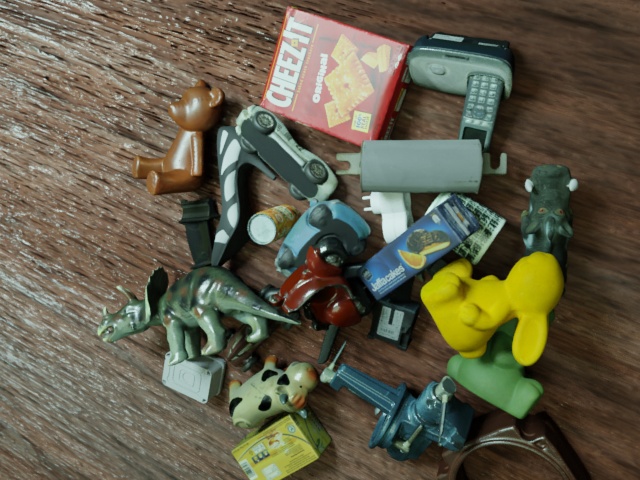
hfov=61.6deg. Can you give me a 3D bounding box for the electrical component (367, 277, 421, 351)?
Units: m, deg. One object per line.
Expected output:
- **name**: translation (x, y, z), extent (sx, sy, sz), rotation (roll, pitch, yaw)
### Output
- **electrical component**: translation (0.128, 0.115, 0.893), extent (0.075, 0.048, 0.119), rotation (20, 110, 18)

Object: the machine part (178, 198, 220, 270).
- **machine part**: translation (-0.227, -0.010, 1.026), extent (0.084, 0.039, 0.138), rotation (-3, 98, 19)

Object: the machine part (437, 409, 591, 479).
- **machine part**: translation (0.305, 0.381, 0.850), extent (0.201, 0.087, 0.201), rotation (-34, 85, 26)

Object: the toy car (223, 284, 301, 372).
- **toy car**: translation (-0.121, 0.170, 1.011), extent (0.089, 0.053, 0.202), rotation (46, 113, 5)

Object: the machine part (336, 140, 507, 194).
- **machine part**: translation (0.144, -0.105, 0.776), extent (0.243, 0.079, 0.079), rotation (2, 102, 7)

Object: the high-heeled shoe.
- **high-heeled shoe**: translation (-0.175, -0.077, 0.969), extent (0.145, 0.086, 0.248), rotation (39, 109, 15)

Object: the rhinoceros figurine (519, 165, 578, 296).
- **rhinoceros figurine**: translation (0.314, -0.012, 0.751), extent (0.073, 0.112, 0.190), rotation (6, 111, 24)

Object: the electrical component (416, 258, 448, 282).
- **electrical component**: translation (0.194, 0.065, 0.845), extent (0.102, 0.078, 0.045), rotation (42, 90, 4)

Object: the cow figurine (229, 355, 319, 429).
- **cow figurine**: translation (-0.084, 0.278, 0.967), extent (0.195, 0.127, 0.085), rotation (-35, 119, 21)

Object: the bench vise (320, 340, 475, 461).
- **bench vise**: translation (0.114, 0.264, 0.868), extent (0.241, 0.129, 0.223), rotation (29, 145, 9)

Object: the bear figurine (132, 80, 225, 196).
- **bear figurine**: translation (-0.245, -0.185, 0.950), extent (0.120, 0.132, 0.195), rotation (39, 123, 42)

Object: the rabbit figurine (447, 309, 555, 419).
- **rabbit figurine**: translation (0.280, 0.154, 0.817), extent (0.159, 0.121, 0.170), rotation (28, 92, 23)

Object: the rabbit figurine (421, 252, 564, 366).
- **rabbit figurine**: translation (0.244, 0.086, 0.715), extent (0.173, 0.122, 0.162), rotation (-30, 78, 22)

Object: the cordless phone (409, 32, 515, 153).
- **cordless phone**: translation (0.199, -0.200, 0.787), extent (0.147, 0.089, 0.184), rotation (16, 126, 19)

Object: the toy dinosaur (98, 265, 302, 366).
- **toy dinosaur**: translation (-0.214, 0.114, 0.975), extent (0.405, 0.131, 0.192), rotation (-20, 84, 25)

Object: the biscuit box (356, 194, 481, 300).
- **biscuit box**: translation (0.138, 0.016, 0.792), extent (0.063, 0.059, 0.202), rotation (53, 138, 7)

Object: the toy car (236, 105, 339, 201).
- **toy car**: translation (-0.058, -0.140, 0.894), extent (0.201, 0.056, 0.073), rotation (43, 140, -3)

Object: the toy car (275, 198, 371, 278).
- **toy car**: translation (-0.002, -0.003, 0.892), extent (0.109, 0.103, 0.161), rotation (38, 105, -26)

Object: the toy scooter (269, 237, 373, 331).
- **toy scooter**: translation (-0.001, 0.086, 0.830), extent (0.135, 0.183, 0.075), rotation (-32, 42, -4)

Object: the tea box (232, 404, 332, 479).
- **tea box**: translation (-0.075, 0.392, 1.026), extent (0.169, 0.068, 0.098), rotation (-37, 85, 24)
